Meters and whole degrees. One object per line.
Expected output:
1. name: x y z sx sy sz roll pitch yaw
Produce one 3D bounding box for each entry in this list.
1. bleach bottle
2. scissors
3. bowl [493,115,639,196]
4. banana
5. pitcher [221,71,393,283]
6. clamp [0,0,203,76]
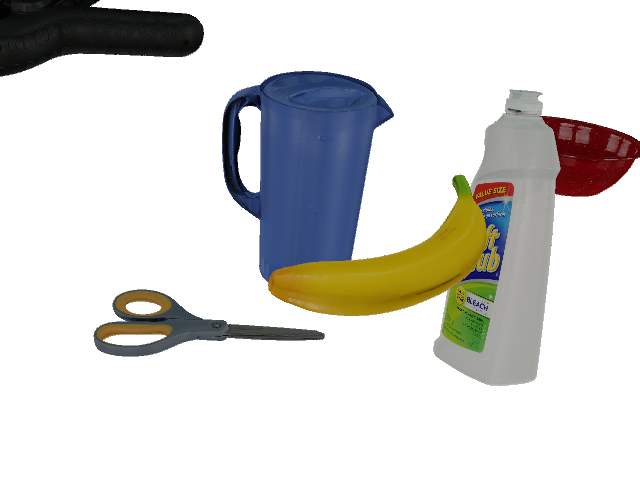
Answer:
1. bleach bottle: 0.159 -0.006 0.936 0.068 0.251 0.103 -2 14 -27
2. scissors: -0.105 0.071 0.971 0.201 0.016 0.096 -5 34 -12
3. bowl: 0.262 -0.088 1.150 0.162 0.055 0.162 6 22 -2
4. banana: 0.055 0.015 0.731 0.197 0.037 0.070 -26 55 -38
5. pitcher: -0.021 -0.065 1.224 0.144 0.243 0.149 -19 36 -40
6. clamp: -0.167 -0.129 0.616 0.171 0.039 0.120 -10 31 -29
